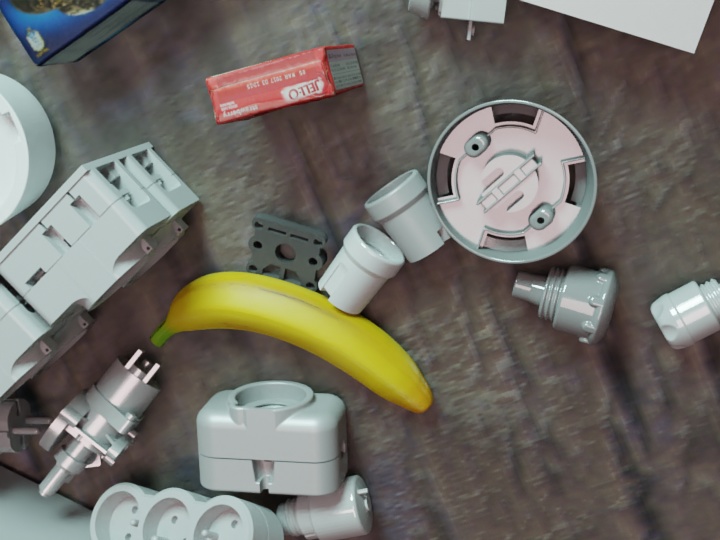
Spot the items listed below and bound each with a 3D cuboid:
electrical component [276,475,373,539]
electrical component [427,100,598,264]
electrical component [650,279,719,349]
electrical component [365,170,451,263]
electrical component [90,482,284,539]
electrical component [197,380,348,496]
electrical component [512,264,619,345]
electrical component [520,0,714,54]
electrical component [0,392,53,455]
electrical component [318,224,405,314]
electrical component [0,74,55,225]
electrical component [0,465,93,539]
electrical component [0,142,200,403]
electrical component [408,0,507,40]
[{"bbox_3d":[-0.027,0.165,0.732,0.078,0.040,0.040,-14,101,14],"label":"electrical component"},{"bbox_3d":[0.091,-0.054,0.643,0.099,0.064,0.099,2,104,10],"label":"electrical component"},{"bbox_3d":[0.211,0.022,0.655,0.061,0.035,0.035,-30,97,14],"label":"electrical component"},{"bbox_3d":[0.032,-0.033,0.673,0.040,0.040,0.046,-32,101,16],"label":"electrical component"},{"bbox_3d":[-0.111,0.182,0.740,0.138,0.074,0.052,0,69,31],"label":"electrical component"},{"bbox_3d":[-0.058,0.111,0.717,0.095,0.053,0.059,1,104,10],"label":"electrical component"},{"bbox_3d":[0.126,0.017,0.665,0.062,0.048,0.048,16,106,13],"label":"electrical component"},{"bbox_3d":[0.163,-0.226,0.589,0.105,0.060,0.186,19,106,5],"label":"electrical component"},{"bbox_3d":[-0.253,0.108,0.747,0.077,0.065,0.047,-1,104,11],"label":"electrical component"},{"bbox_3d":[0.000,0.000,0.687,0.040,0.040,0.046,37,113,0],"label":"electrical component"},{"bbox_3d":[-0.253,-0.079,0.703,0.108,0.060,0.108,3,104,10],"label":"electrical component"},{"bbox_3d":[-0.247,0.198,0.746,0.109,0.108,0.056,25,109,4],"label":"electrical component"},{"bbox_3d":[-0.194,0.009,0.691,0.186,0.105,0.060,-42,93,17],"label":"electrical component"},{"bbox_3d":[0.058,-0.170,0.631,0.055,0.048,0.066,6,105,1],"label":"electrical component"}]
